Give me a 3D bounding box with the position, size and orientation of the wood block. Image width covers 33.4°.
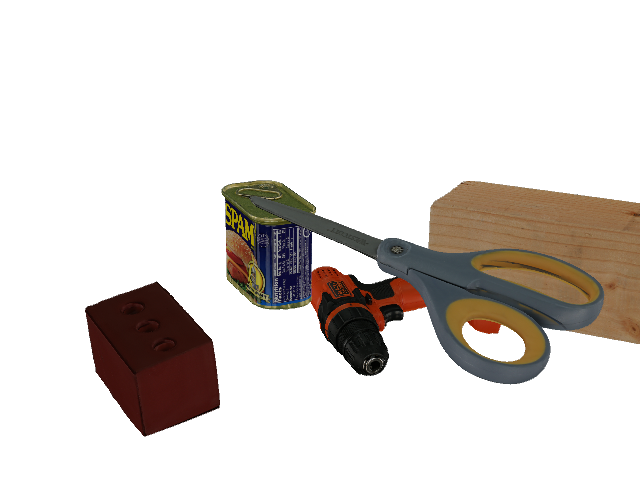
[{"bbox_3d":[0.199,0.015,0.868,0.206,0.090,0.090,10,21,27],"label":"wood block"}]

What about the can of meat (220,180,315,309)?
[{"bbox_3d":[-0.045,0.003,0.910,0.057,0.084,0.102,-9,22,-23],"label":"can of meat"}]

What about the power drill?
[{"bbox_3d":[0.091,0.074,1.116,0.187,0.057,0.184,-6,28,-16],"label":"power drill"}]

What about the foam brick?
[{"bbox_3d":[-0.104,0.072,0.656,0.052,0.051,0.078,-20,37,-28],"label":"foam brick"}]

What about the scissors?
[{"bbox_3d":[0.041,0.022,0.549,0.202,0.016,0.096,11,42,15],"label":"scissors"}]
